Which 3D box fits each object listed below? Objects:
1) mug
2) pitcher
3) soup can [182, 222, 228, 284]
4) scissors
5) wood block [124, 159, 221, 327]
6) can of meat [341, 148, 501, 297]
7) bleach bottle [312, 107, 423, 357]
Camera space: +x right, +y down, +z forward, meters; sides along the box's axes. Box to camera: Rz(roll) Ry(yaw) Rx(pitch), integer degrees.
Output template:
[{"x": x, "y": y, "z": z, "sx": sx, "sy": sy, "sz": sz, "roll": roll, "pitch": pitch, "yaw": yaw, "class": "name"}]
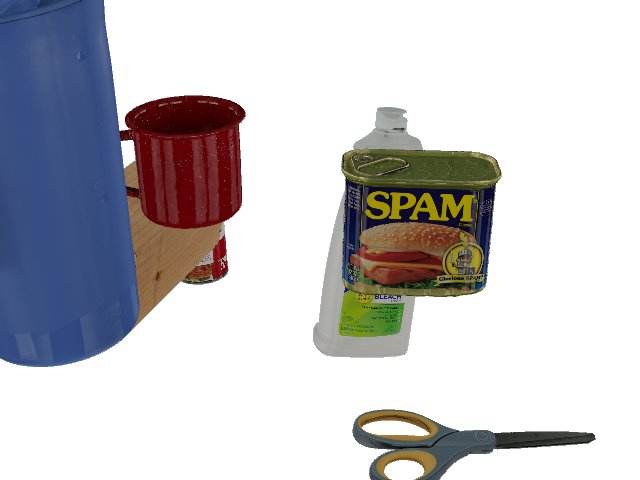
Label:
[{"x": -0.116, "y": -0.060, "z": 0.841, "sx": 0.117, "sy": 0.081, "sz": 0.093, "roll": -3, "pitch": 27, "yaw": -3, "class": "mug"}, {"x": -0.193, "y": -0.040, "z": 0.676, "sx": 0.149, "sy": 0.243, "sz": 0.145, "roll": -9, "pitch": 28, "yaw": -8, "class": "pitcher"}, {"x": -0.152, "y": -0.006, "z": 1.320, "sx": 0.068, "sy": 0.102, "sz": 0.068, "roll": -2, "pitch": 26, "yaw": 1, "class": "soup can"}, {"x": 0.124, "y": 0.177, "z": 0.870, "sx": 0.202, "sy": 0.016, "sz": 0.096, "roll": 7, "pitch": 35, "yaw": 7, "class": "scissors"}, {"x": -0.173, "y": -0.006, "z": 1.028, "sx": 0.090, "sy": 0.091, "sz": 0.205, "roll": 17, "pitch": 28, "yaw": 12, "class": "wood block"}, {"x": 0.063, "y": -0.011, "z": 0.702, "sx": 0.102, "sy": 0.084, "sz": 0.057, "roll": 2, "pitch": 24, "yaw": 0, "class": "can of meat"}, {"x": 0.052, "y": -0.008, "z": 1.075, "sx": 0.102, "sy": 0.251, "sz": 0.068, "roll": 1, "pitch": 18, "yaw": -10, "class": "bleach bottle"}]
